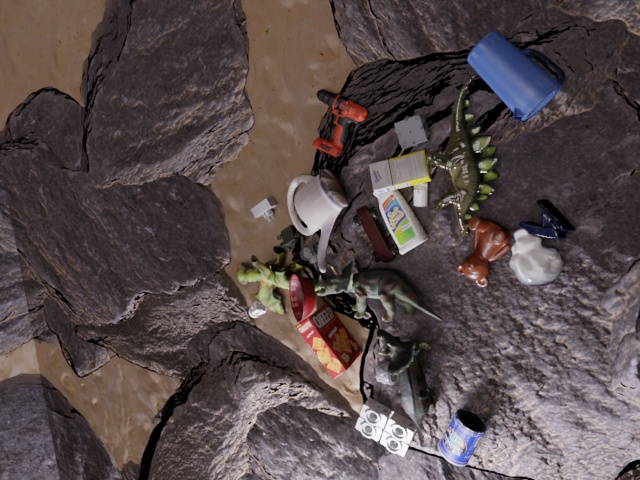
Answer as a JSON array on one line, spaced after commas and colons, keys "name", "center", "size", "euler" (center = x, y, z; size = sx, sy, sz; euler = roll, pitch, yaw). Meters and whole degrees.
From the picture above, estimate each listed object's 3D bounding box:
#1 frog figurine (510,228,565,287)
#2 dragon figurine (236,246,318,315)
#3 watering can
[{"name": "frog figurine", "center": [0.599, 0.045, 1.443], "size": [0.136, 0.124, 0.158], "euler": [-11, 107, 47]}, {"name": "dragon figurine", "center": [-0.140, 0.168, 1.866], "size": [0.412, 0.124, 0.237], "euler": [27, 128, 17]}, {"name": "watering can", "center": [0.005, -0.086, 1.708], "size": [0.221, 0.104, 0.353], "euler": [-40, 62, 29]}]
